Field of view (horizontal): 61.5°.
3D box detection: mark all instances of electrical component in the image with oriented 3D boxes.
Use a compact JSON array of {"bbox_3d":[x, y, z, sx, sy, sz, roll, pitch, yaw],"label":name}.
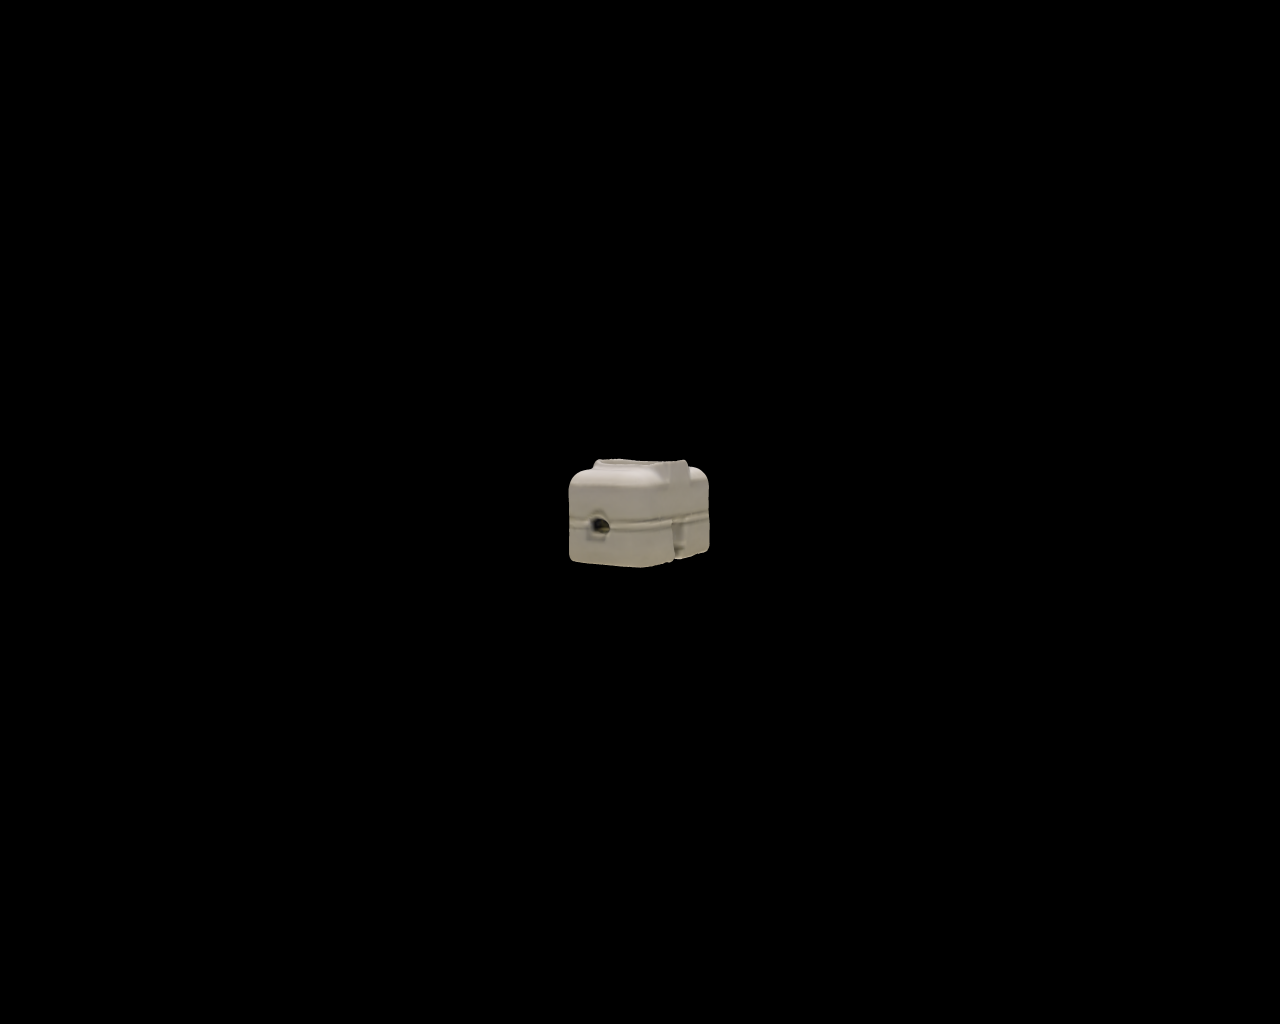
[{"bbox_3d":[0.001,-0.003,0.650,0.054,0.059,0.095,3,6,32],"label":"electrical component"}]
